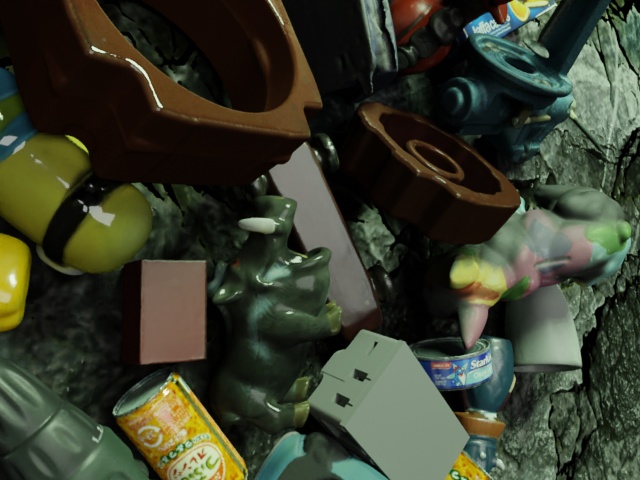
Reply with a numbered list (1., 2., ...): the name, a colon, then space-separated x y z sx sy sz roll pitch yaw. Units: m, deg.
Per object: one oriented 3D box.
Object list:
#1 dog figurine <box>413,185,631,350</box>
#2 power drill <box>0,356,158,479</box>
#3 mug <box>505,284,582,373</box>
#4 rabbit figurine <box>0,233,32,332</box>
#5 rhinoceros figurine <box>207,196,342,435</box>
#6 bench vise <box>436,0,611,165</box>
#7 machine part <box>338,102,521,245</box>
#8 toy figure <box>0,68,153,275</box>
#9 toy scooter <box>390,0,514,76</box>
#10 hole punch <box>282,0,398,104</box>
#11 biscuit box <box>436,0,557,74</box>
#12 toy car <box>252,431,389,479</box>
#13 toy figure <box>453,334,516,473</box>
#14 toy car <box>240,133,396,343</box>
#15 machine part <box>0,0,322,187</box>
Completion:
1. dog figurine: 0.208 0.027 0.564 0.219 0.192 0.108 -35 116 -46
2. power drill: -0.194 0.217 0.336 0.231 0.086 0.207 48 54 -22
3. mug: 0.275 0.104 0.652 0.109 0.081 0.107 10 69 -27
4. rabbit figurine: -0.254 0.048 0.271 0.162 0.122 0.173 9 63 -15
5. rhinoceros figurine: -0.040 0.060 0.438 0.112 0.073 0.190 12 97 0
6. bench vise: 0.242 -0.191 0.575 0.223 0.240 0.129 1 44 -27
7. machine part: 0.104 -0.065 0.522 0.179 0.056 0.179 21 31 -14
8. toy figure: -0.194 -0.049 0.356 0.082 0.089 0.180 -47 112 -21
9. toy scooter: 0.128 -0.221 0.523 0.075 0.184 0.135 46 23 -24
10. hole punch: 0.026 -0.192 0.510 0.092 0.116 0.142 -10 90 -42
11. biscuit box: 0.212 -0.276 0.669 0.203 0.063 0.059 -37 103 -32
12. toy car: 0.022 0.237 0.448 0.109 0.162 0.102 -62 159 -19
13. toy figure: 0.179 0.182 0.591 0.057 0.064 0.154 36 65 -66
14. toy car: -0.001 -0.002 0.498 0.089 0.053 0.202 -29 101 -17
15. machine part: -0.108 -0.141 0.385 0.201 0.087 0.201 -4 67 -50
